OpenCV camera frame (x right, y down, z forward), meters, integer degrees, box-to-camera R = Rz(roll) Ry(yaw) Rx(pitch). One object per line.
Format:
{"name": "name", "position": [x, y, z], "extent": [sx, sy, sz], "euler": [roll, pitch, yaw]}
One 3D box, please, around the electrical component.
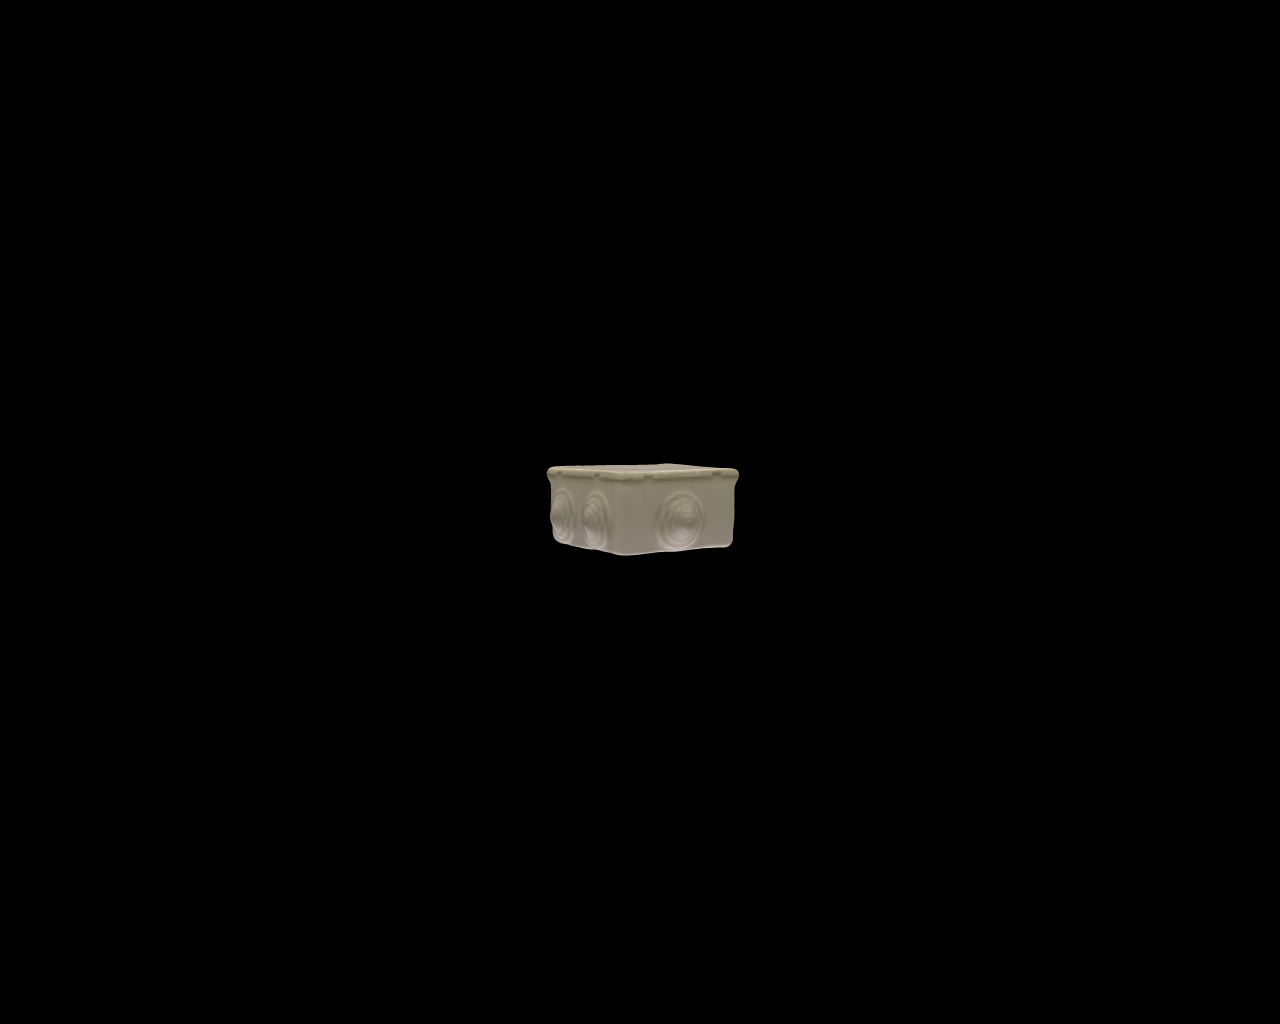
{"name": "electrical component", "position": [0.001, -0.003, 0.650], "extent": [0.100, 0.048, 0.100], "euler": [-3, 6, -32]}
